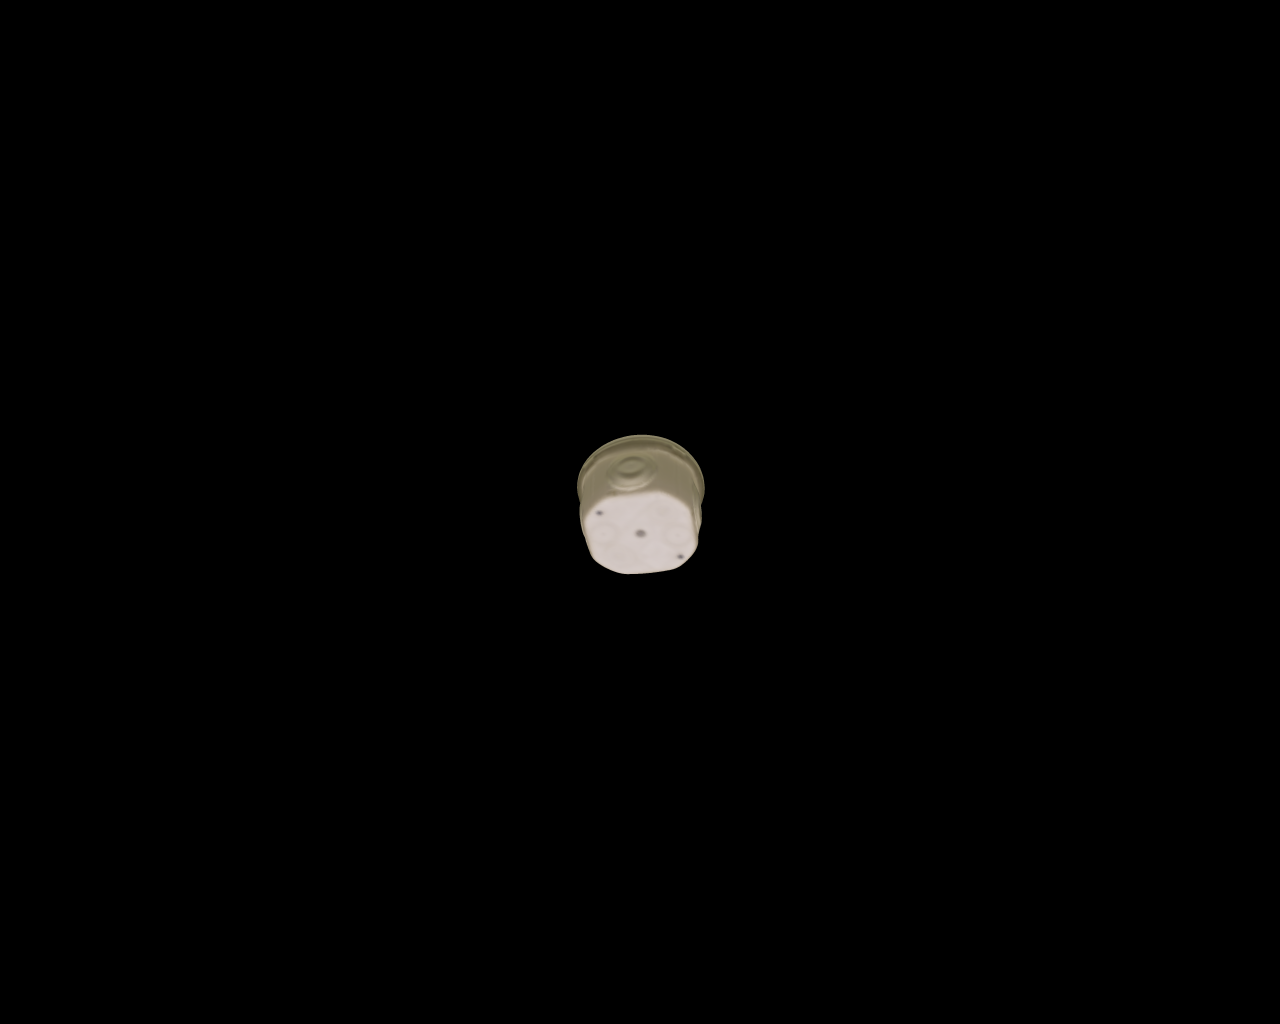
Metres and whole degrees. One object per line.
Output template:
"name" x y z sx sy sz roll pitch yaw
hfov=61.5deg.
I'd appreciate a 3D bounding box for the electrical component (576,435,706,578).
"electrical component" 0.001 -0.003 0.650 0.080 0.080 0.051 0 41 0
